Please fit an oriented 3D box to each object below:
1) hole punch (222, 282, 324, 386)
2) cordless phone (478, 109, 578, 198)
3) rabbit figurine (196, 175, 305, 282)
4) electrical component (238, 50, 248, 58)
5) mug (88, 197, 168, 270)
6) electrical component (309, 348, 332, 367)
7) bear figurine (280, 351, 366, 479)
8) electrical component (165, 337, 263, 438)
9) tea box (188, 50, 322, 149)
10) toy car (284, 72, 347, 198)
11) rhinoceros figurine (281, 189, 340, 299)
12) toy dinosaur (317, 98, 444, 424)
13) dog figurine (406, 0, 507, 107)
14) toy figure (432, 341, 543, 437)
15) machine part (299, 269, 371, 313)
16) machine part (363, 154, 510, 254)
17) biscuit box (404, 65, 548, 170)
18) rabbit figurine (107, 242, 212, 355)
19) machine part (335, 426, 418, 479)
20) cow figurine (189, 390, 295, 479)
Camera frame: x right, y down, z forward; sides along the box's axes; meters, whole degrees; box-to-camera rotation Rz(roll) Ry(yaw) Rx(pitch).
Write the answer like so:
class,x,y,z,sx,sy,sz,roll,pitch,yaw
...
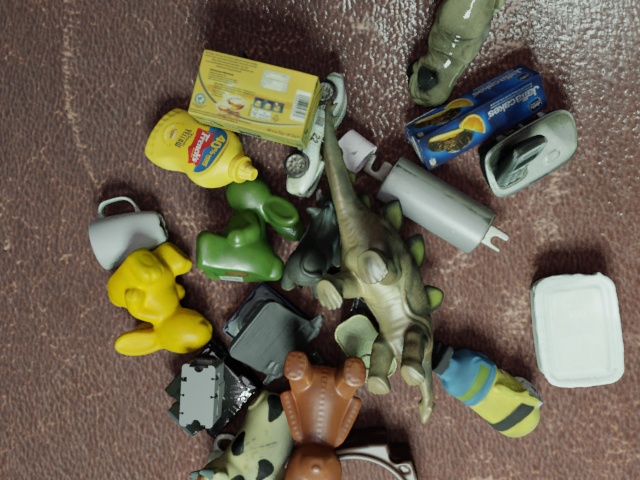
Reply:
class,x,y,z,sx,sy,sz,roll,pitch,yaw
hole punch,-0.080,0.140,0.843,0.115,0.092,0.142,38,90,-28
cordless phone,0.304,-0.135,0.754,0.147,0.184,0.088,-30,83,4
rabbit figurine,-0.107,-0.027,0.825,0.159,0.121,0.170,2,75,7
electrical component,-0.112,-0.232,0.846,0.048,0.075,0.119,10,87,4
mug,-0.305,-0.017,0.864,0.107,0.080,0.109,-15,78,-5
electrical component,-0.007,0.218,0.846,0.063,0.021,0.093,-32,114,-11
bear figurine,-0.005,0.268,0.744,0.120,0.131,0.196,8,59,2
electrical component,-0.175,0.242,0.856,0.115,0.058,0.134,41,93,6
tea box,-0.091,-0.200,0.773,0.170,0.068,0.098,17,91,6
toy car,-0.003,-0.162,0.835,0.056,0.073,0.201,22,92,8
rhinoceros figurine,-0.002,-0.002,0.801,0.073,0.112,0.190,13,46,15
toy dinosaur,0.079,0.035,0.738,0.105,0.198,0.470,-15,102,29
dog figurine,0.196,-0.298,0.775,0.121,0.172,0.190,22,84,16
toy figure,0.246,0.223,0.809,0.180,0.082,0.089,29,111,-3
machine part,0.034,0.072,0.836,0.139,0.084,0.039,19,120,17
machine part,0.174,-0.053,0.818,0.243,0.079,0.079,31,92,4
biscuit box,0.234,-0.186,0.810,0.203,0.059,0.062,-29,126,4
rabbit figurine,-0.249,0.111,0.832,0.173,0.122,0.162,45,98,3
machine part,0.055,0.402,0.821,0.201,0.087,0.201,-11,90,4
cow figurine,-0.102,0.313,0.784,0.127,0.085,0.195,33,56,-11
